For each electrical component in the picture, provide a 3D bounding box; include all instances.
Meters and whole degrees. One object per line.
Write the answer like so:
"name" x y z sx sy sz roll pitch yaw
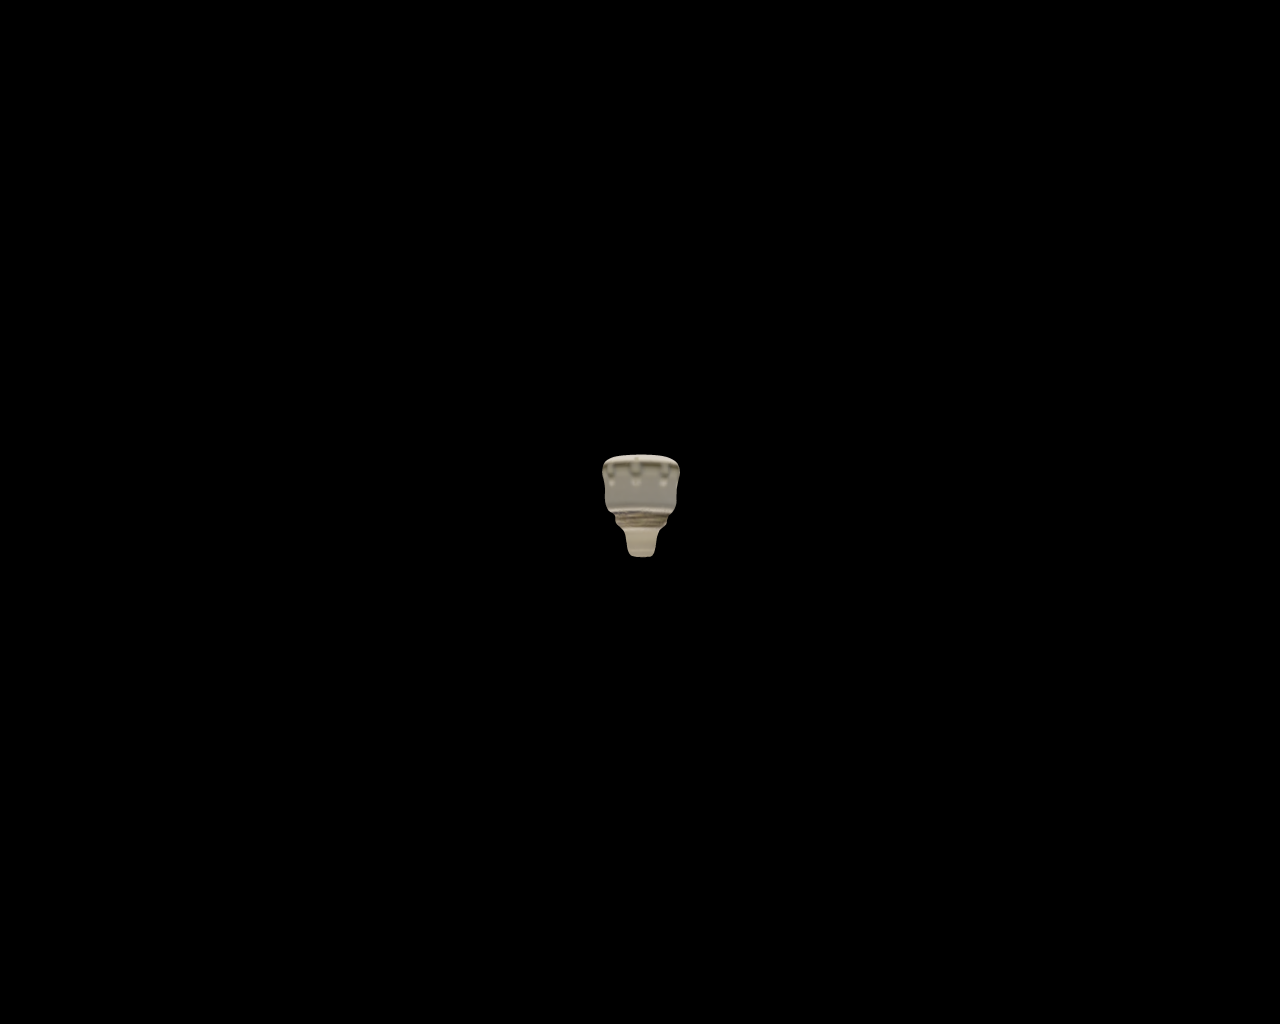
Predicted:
"electrical component" 0.001 -0.003 0.650 0.048 0.062 0.048 0 -3 0
